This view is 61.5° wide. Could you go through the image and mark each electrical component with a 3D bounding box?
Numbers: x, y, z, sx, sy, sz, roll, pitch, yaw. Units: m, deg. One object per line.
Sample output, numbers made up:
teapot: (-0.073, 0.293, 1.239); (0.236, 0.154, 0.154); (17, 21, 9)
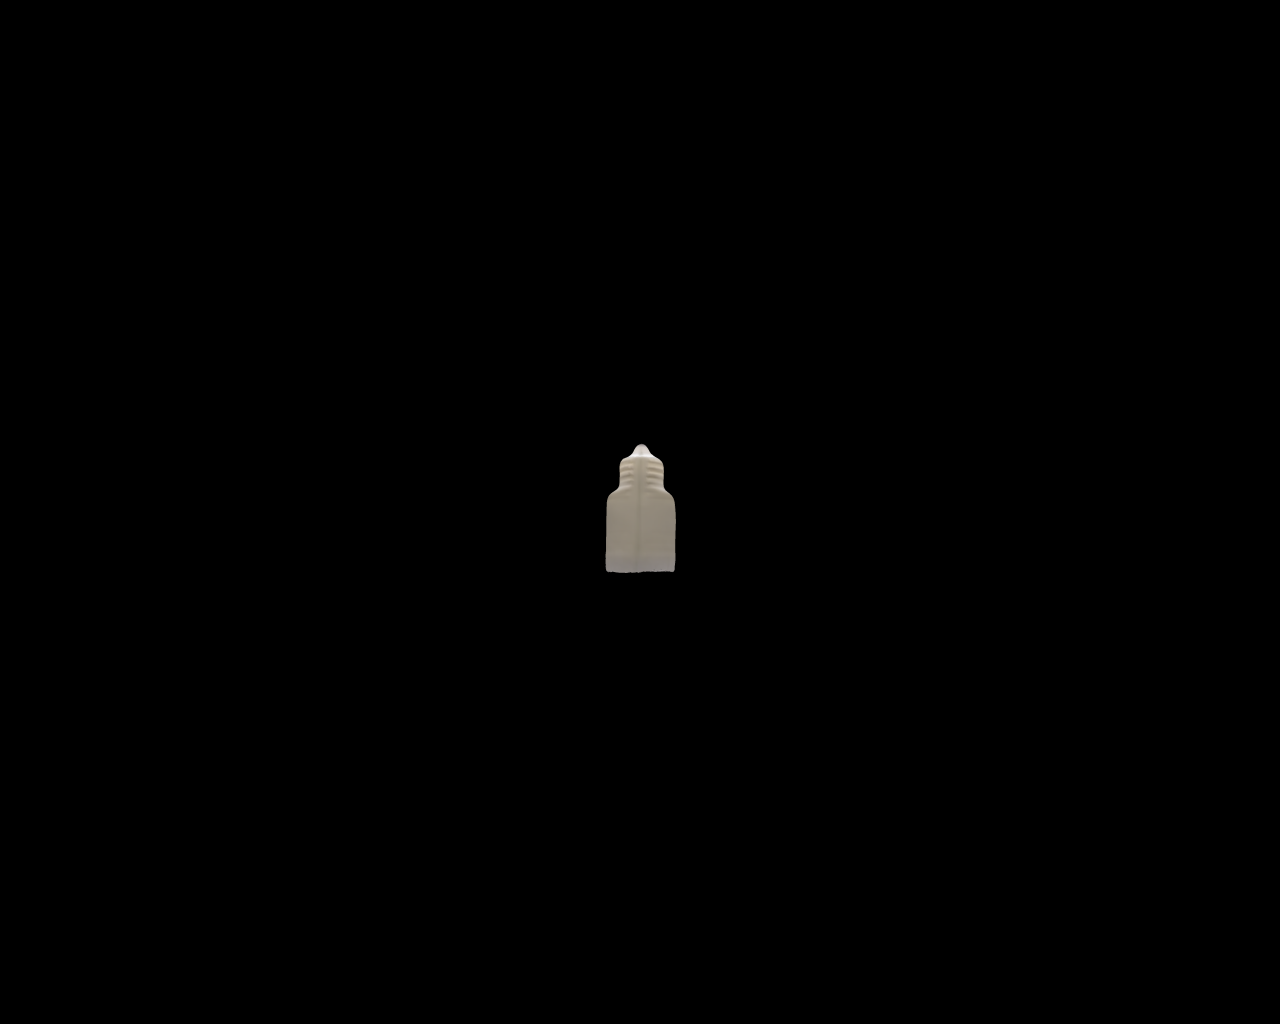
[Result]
electrical component: (0.001, -0.003, 0.650); (0.043, 0.081, 0.043); (0, -4, 0)
